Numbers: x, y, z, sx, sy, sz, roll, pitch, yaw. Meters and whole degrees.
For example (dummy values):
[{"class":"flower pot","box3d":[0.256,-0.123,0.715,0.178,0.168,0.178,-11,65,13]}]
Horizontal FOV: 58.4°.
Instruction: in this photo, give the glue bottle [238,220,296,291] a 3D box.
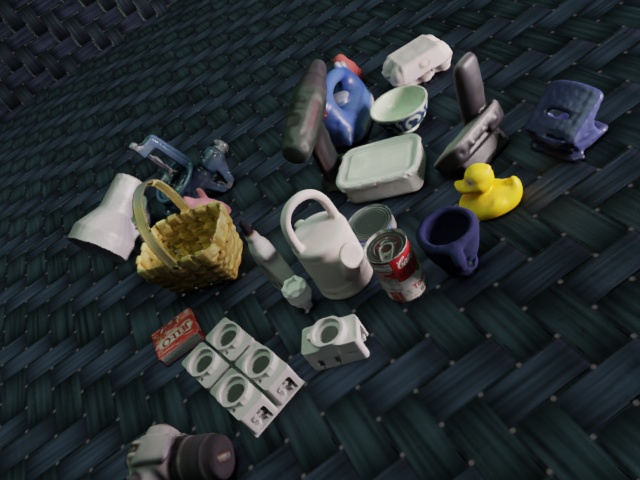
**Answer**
[{"class":"glue bottle","box3d":[-0.089,0.028,0.969,0.037,0.174,0.077,-45,40,-14]}]

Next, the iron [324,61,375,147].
[{"class":"iron","box3d":[0.043,-0.314,1.261,0.118,0.142,0.258,-6,46,29]}]

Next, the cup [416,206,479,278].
[{"class":"cup","box3d":[0.201,0.019,0.842,0.091,0.095,0.117,-24,40,11]}]

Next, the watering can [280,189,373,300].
[{"class":"watering can","box3d":[0.010,0.002,0.912,0.172,0.195,0.101,6,53,38]}]

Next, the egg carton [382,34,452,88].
[{"class":"egg carton","box3d":[0.217,-0.398,1.288,0.150,0.070,0.107,-32,39,2]}]

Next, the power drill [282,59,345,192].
[{"class":"power drill","box3d":[0.002,-0.211,1.128,0.075,0.209,0.230,-6,46,30]}]

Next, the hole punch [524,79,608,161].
[{"class":"hole punch","box3d":[0.399,-0.196,0.935,0.101,0.091,0.108,-41,39,-10]}]

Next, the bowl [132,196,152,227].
[{"class":"bowl","box3d":[-0.460,-0.028,1.360,0.167,0.075,0.167,-19,41,17]}]

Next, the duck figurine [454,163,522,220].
[{"class":"duck figurine","box3d":[0.265,-0.087,0.916,0.104,0.086,0.077,-16,42,20]}]

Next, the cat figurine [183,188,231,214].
[{"class":"cat figurine","box3d":[-0.244,-0.062,1.213,0.067,0.118,0.127,-26,39,9]}]

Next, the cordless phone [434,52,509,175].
[{"class":"cordless phone","box3d":[0.242,-0.213,0.985,0.093,0.186,0.148,19,62,45]}]

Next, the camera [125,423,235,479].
[{"class":"camera","box3d":[-0.197,0.321,0.794,0.136,0.101,0.143,-16,42,20]}]

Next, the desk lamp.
[{"class":"desk lamp","box3d":[-0.383,-0.019,1.186,0.117,0.214,0.203,5,52,38]}]

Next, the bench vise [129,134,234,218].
[{"class":"bench vise","box3d":[-0.315,-0.173,1.296,0.121,0.220,0.208,13,57,42]}]

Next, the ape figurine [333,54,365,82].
[{"class":"ape figurine","box3d":[0.062,-0.411,1.390,0.075,0.092,0.078,18,61,44]}]
